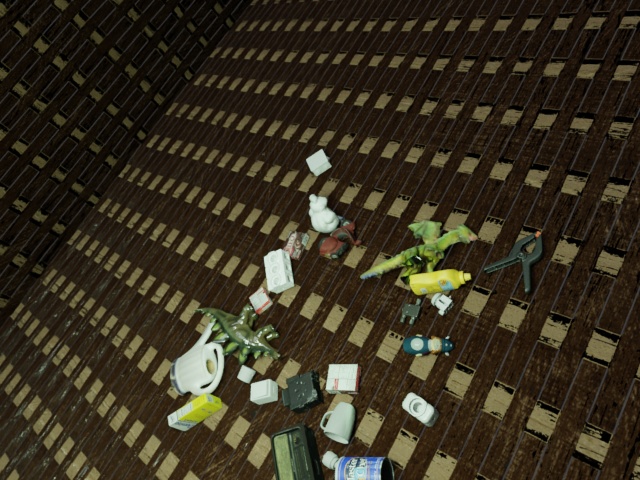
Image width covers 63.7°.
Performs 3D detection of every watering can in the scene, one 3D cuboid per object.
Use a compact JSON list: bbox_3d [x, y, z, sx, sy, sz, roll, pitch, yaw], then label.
[{"bbox_3d":[-0.474,0.459,2.015,0.223,0.102,0.356,-26,44,10],"label":"watering can"}]

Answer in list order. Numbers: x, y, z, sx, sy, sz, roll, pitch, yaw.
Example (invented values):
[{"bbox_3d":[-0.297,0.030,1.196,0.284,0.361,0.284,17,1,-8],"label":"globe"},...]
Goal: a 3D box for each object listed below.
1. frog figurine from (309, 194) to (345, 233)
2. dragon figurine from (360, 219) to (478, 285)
[{"bbox_3d":[0.006,-0.104,2.069,0.123,0.157,0.139,-51,47,-5],"label":"frog figurine"},{"bbox_3d":[0.346,0.026,1.821,0.408,0.120,0.249,-8,38,26],"label":"dragon figurine"}]
